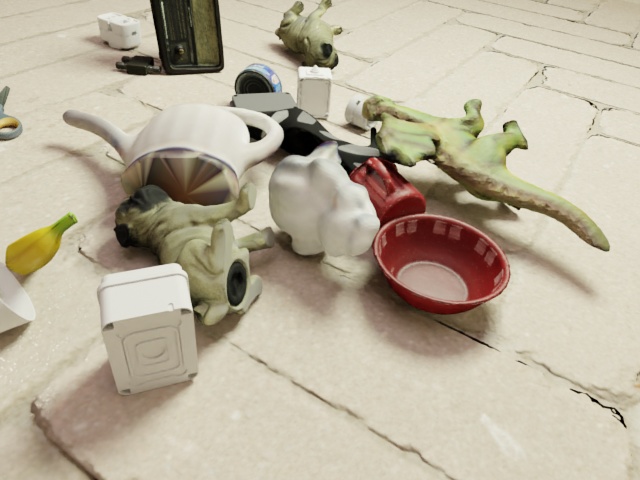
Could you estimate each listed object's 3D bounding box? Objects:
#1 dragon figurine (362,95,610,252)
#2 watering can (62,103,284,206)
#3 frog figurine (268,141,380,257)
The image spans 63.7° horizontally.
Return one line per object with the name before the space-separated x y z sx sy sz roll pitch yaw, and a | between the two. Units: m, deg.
dragon figurine | 0.186 -0.112 0.730 0.243 0.119 0.418 -3 36 -26
watering can | -0.228 -0.132 0.749 0.348 0.101 0.230 0 41 0
frog figurine | 0.002 -0.031 0.626 0.122 0.134 0.163 7 38 -23
